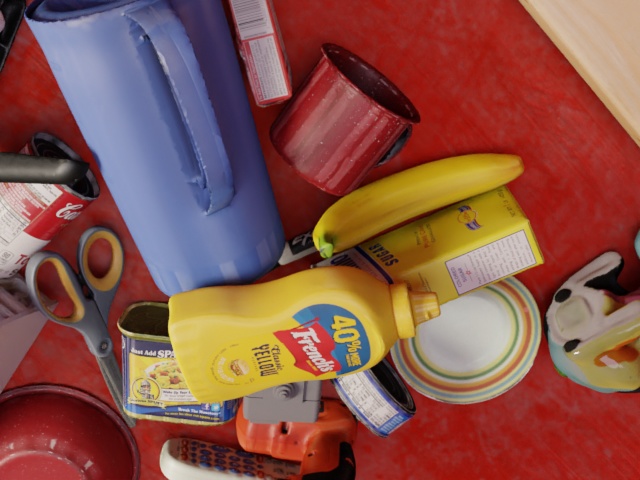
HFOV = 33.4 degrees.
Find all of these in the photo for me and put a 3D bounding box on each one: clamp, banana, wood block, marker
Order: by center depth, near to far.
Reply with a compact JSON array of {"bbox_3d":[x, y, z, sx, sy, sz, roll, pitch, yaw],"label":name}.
[{"bbox_3d":[0.243,-0.139,0.795,0.090,0.091,0.206,-40,108,13],"label":"wood block"},{"bbox_3d":[-0.265,-0.062,0.796,0.210,0.036,0.165,-39,65,18],"label":"clamp"},{"bbox_3d":[0.067,-0.028,0.833,0.197,0.070,0.037,-25,121,-25],"label":"banana"},{"bbox_3d":[-0.006,0.001,0.876,0.121,0.020,0.020,-24,111,6],"label":"marker"}]

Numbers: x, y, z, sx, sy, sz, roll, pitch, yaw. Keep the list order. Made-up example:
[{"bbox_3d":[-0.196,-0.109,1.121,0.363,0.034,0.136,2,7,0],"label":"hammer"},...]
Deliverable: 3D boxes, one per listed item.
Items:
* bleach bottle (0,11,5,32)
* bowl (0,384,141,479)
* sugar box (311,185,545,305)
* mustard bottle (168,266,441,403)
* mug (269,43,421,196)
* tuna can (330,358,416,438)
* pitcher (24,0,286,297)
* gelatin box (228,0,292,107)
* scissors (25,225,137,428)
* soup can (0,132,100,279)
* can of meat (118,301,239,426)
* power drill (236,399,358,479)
[{"bbox_3d":[-0.352,-0.119,0.788,0.251,0.068,0.102,-36,81,17],"label":"bleach bottle"},{"bbox_3d":[-0.240,0.208,0.929,0.162,0.055,0.162,-1,111,-3],"label":"bowl"},{"bbox_3d":[0.080,0.019,0.848,0.176,0.093,0.048,-21,110,5],"label":"sugar box"},{"bbox_3d":[-0.008,0.064,0.778,0.191,0.058,0.096,-11,131,3],"label":"mustard bottle"},{"bbox_3d":[0.023,-0.086,0.815,0.117,0.093,0.082,15,121,-47],"label":"mug"},{"bbox_3d":[0.042,0.121,0.890,0.034,0.086,0.086,-39,108,10],"label":"tuna can"},{"bbox_3d":[-0.104,-0.076,0.769,0.145,0.149,0.243,-5,121,24],"label":"pitcher"},{"bbox_3d":[-0.044,-0.150,0.787,0.030,0.073,0.089,-13,112,3],"label":"gelatin box"},{"bbox_3d":[-0.174,0.068,0.891,0.096,0.016,0.201,-51,137,-22],"label":"scissors"},{"bbox_3d":[-0.231,-0.026,0.830,0.102,0.068,0.068,-41,108,13],"label":"soup can"},{"bbox_3d":[-0.115,0.104,0.888,0.102,0.057,0.084,6,114,5],"label":"can of meat"},{"bbox_3d":[-0.031,0.195,0.862,0.184,0.187,0.057,7,112,-7],"label":"power drill"}]
